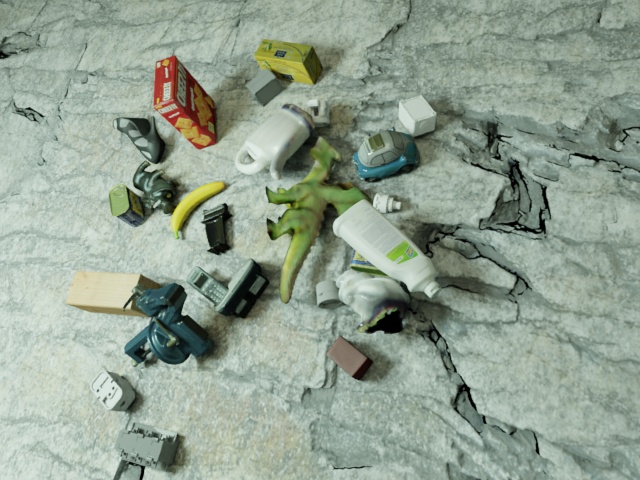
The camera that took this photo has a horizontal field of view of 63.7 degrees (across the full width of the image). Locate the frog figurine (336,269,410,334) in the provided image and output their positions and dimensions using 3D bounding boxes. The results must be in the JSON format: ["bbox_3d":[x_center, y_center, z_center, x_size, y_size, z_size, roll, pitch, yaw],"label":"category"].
[{"bbox_3d":[0.108,0.110,1.083,0.138,0.120,0.163,-10,48,-21],"label":"frog figurine"}]

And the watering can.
[{"bbox_3d":[-0.100,-0.238,1.284,0.226,0.102,0.351,-44,29,-8],"label":"watering can"}]

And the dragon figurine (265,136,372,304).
[{"bbox_3d":[0.004,-0.061,1.215,0.242,0.120,0.418,-11,65,7],"label":"dragon figurine"}]
